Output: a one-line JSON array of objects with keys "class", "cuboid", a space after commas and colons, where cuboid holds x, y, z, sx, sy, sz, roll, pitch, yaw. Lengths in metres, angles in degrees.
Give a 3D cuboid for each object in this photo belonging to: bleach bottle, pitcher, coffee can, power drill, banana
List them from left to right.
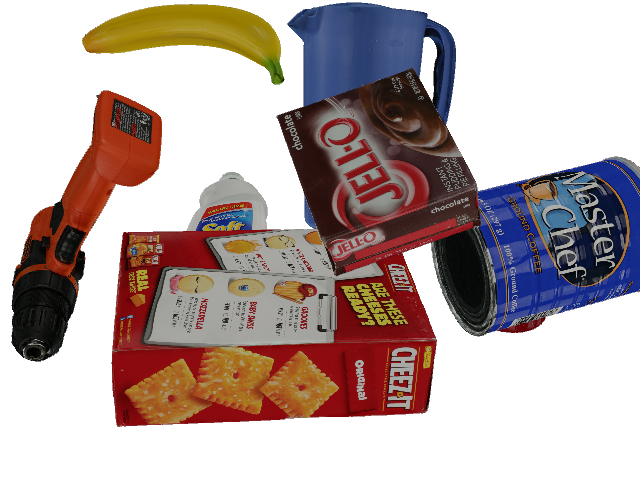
[{"class": "power drill", "cuboid": [-0.196, -0.015, 0.867, 0.057, 0.188, 0.184, 24, 28, -24]}, {"class": "banana", "cuboid": [-0.116, -0.185, 0.957, 0.198, 0.037, 0.069, 11, 46, 17]}, {"class": "bleach bottle", "cuboid": [-0.107, 0.008, 1.126, 0.102, 0.068, 0.251, -3, 37, 0]}, {"class": "pitcher", "cuboid": [0.052, -0.132, 1.153, 0.149, 0.243, 0.144, 7, 11, 25]}, {"class": "coffee can", "cuboid": [0.165, 0.003, 0.778, 0.140, 0.103, 0.103, -14, 3, -14]}]

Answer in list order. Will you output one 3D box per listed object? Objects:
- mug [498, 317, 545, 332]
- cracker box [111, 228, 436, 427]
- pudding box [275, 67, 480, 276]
[{"class": "mug", "cuboid": [0.200, 0.038, 1.142, 0.093, 0.081, 0.117, -5, 30, -9]}, {"class": "cracker box", "cuboid": [-0.039, 0.058, 0.774, 0.213, 0.072, 0.164, -1, 29, -8]}, {"class": "pudding box", "cuboid": [0.032, -0.042, 0.621, 0.090, 0.113, 0.039, -19, -44, -2]}]
